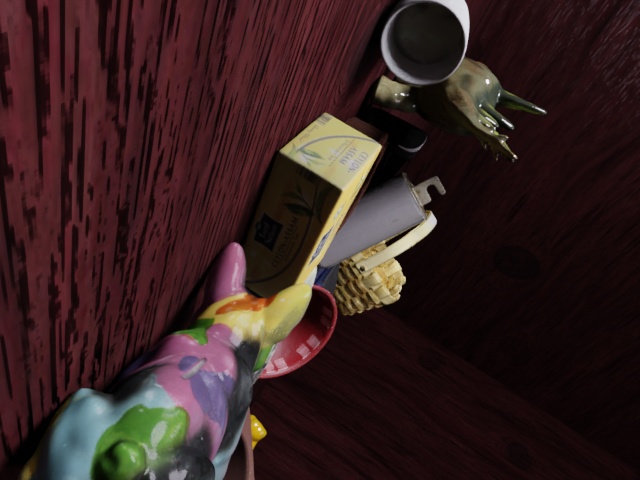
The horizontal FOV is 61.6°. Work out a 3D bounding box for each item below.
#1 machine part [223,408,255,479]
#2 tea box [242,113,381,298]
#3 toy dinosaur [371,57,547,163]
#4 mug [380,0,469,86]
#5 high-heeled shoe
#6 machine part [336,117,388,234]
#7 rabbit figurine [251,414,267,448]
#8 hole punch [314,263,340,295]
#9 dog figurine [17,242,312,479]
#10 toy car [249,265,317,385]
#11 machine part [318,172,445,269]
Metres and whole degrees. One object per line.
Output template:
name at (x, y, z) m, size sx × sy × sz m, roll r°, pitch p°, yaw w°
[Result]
machine part at (-0.144, 0.259, 0.518) m, size 0.201 × 0.087 × 0.200 m, roll -48°, pitch 142°, yaw -63°
tea box at (-0.016, -0.025, 0.522) m, size 0.098 × 0.068 × 0.169 m, roll -52°, pitch 173°, yaw -47°
toy dinosaur at (0.173, -0.178, 0.667) m, size 0.105 × 0.199 × 0.471 m, roll -64°, pitch 174°, yaw 27°
mug at (0.111, -0.224, 0.531) m, size 0.107 × 0.081 × 0.109 m, roll -69°, pitch 177°, yaw -48°
high-heeled shoe at (0.078, -0.104, 0.769) m, size 0.249 × 0.086 × 0.145 m, roll -80°, pitch -164°, yaw -81°
machine part at (0.016, -0.064, 0.657) m, size 0.179 × 0.056 × 0.179 m, roll -56°, pitch 173°, yaw -11°
rabbit figurine at (-0.196, 0.344, 0.925) m, size 0.162 × 0.122 × 0.173 m, roll -47°, pitch 158°, yaw -14°
hole punch at (-0.026, 0.076, 0.916) m, size 0.142 × 0.092 × 0.115 m, roll -50°, pitch 163°, yaw -39°
dog figurine at (-0.090, 0.097, 0.395) m, size 0.219 × 0.108 × 0.191 m, roll -60°, pitch 173°, yaw -23°
toy car at (-0.075, 0.097, 0.642) m, size 0.201 × 0.073 × 0.056 m, roll -60°, pitch 173°, yaw 18°
machine part at (0.062, -0.027, 0.774) m, size 0.243 × 0.079 × 0.079 m, roll -27°, pitch -177°, yaw 16°
